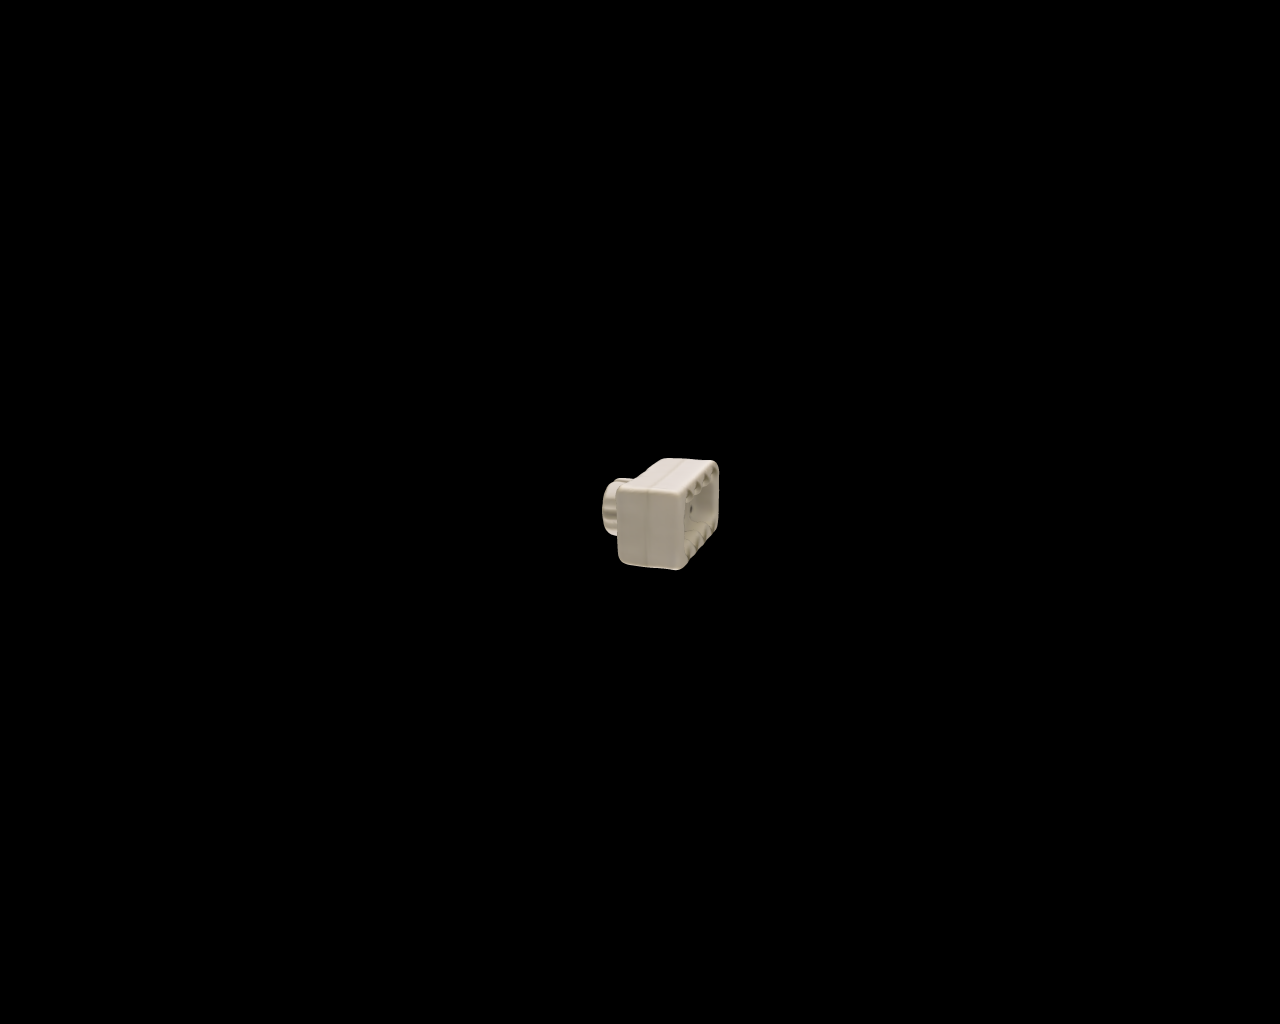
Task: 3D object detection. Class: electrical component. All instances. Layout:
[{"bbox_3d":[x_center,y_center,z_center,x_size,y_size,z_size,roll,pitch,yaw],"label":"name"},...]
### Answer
[{"bbox_3d":[0.001,-0.003,0.650,0.076,0.047,0.083,6,17,19],"label":"electrical component"}]
